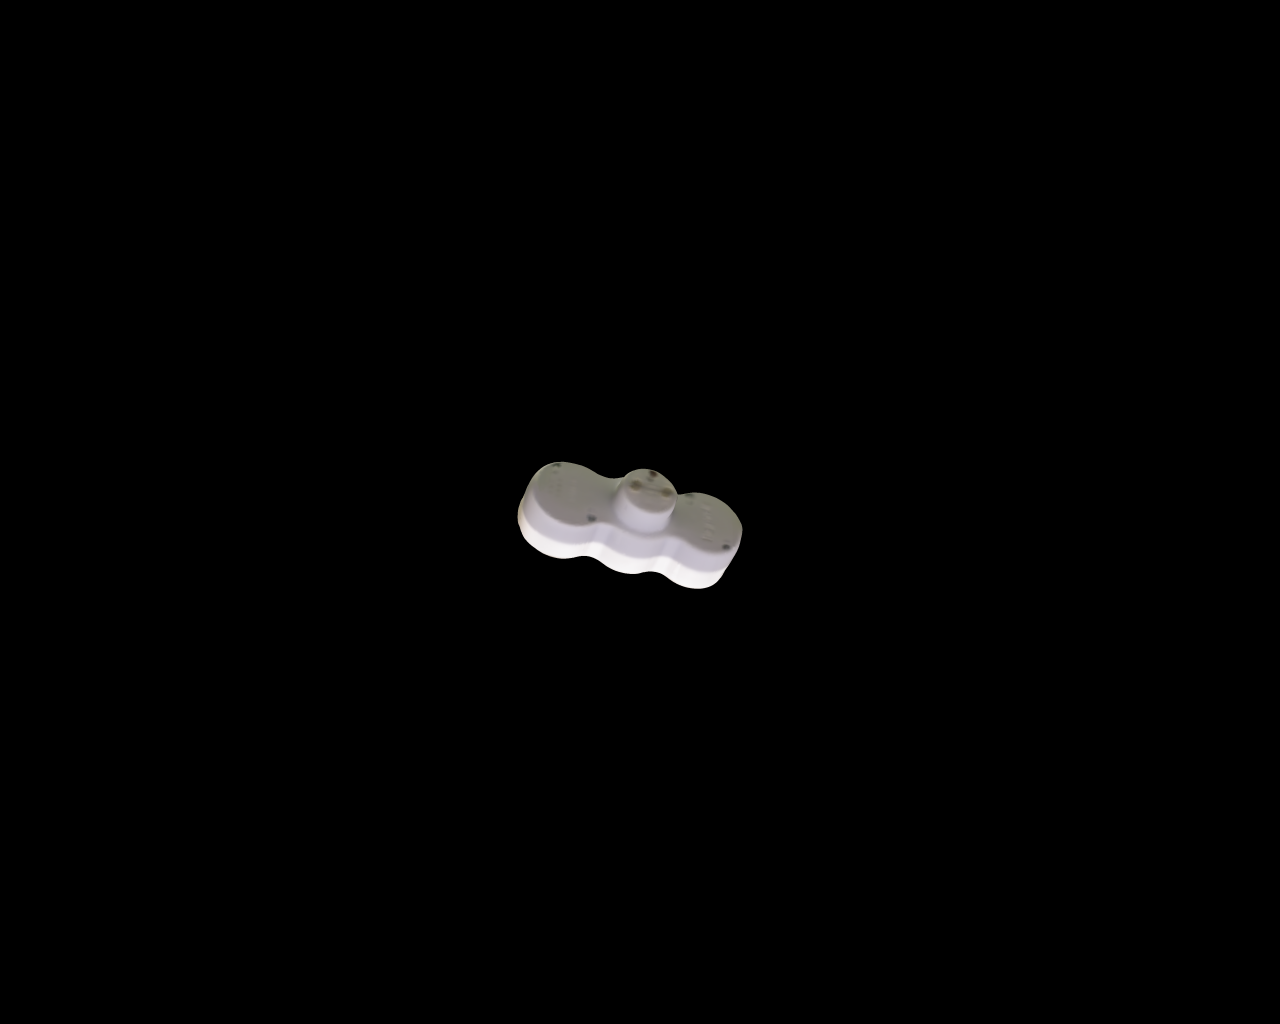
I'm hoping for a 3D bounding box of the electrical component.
[{"bbox_3d":[0.001,-0.003,0.650,0.138,0.052,0.073,14,-43,-15],"label":"electrical component"}]
